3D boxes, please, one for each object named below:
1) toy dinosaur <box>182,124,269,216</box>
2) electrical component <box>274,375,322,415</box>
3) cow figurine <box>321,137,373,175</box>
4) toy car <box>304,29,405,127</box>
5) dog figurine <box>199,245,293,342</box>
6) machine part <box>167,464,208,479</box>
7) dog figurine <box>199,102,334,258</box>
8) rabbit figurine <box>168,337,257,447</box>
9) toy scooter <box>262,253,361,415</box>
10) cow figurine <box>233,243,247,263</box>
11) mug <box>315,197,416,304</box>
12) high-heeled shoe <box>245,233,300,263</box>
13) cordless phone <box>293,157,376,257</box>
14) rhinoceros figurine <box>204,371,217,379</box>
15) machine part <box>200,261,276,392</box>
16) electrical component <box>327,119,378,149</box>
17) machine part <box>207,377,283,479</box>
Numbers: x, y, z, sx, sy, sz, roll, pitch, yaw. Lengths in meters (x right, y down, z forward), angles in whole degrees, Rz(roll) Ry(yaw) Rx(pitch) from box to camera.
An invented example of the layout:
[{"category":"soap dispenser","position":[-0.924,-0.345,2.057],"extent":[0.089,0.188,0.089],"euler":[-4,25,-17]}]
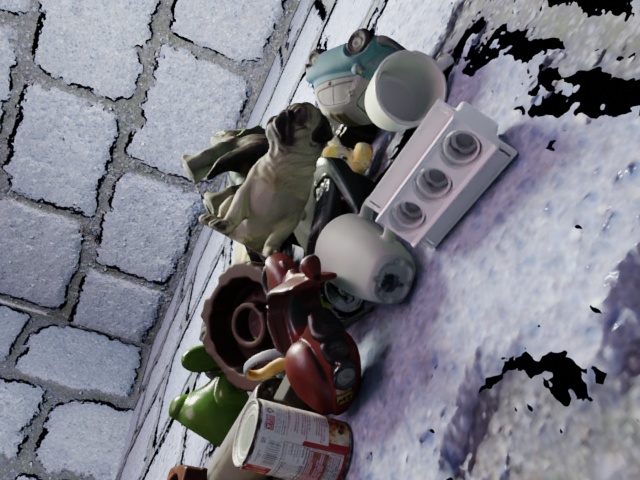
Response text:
[{"category":"toy dinosaur","position":[-0.113,-0.121,0.868],"extent":[0.192,0.131,0.405],"euler":[-32,16,-11]},{"category":"electrical component","position":[-0.017,0.176,0.602],"extent":[0.021,0.063,0.094],"euler":[-14,40,51]},{"category":"cow figurine","position":[0.008,-0.100,0.792],"extent":[0.167,0.098,0.068],"euler":[-47,23,53]},{"category":"toy car","position":[0.046,-0.207,0.726],"extent":[0.162,0.109,0.103],"euler":[1,73,42]},{"category":"dog figurine","position":[-0.126,0.091,0.975],"extent":[0.191,0.108,0.219],"euler":[-32,36,62]},{"category":"machine part","position":[-0.210,0.460,0.829],"extent":[0.201,0.087,0.201],"euler":[135,151,-57]},{"category":"dog figurine","position":[-0.057,-0.076,0.699],"extent":[0.190,0.121,0.172],"euler":[-63,22,-6]},{"category":"rabbit figurine","position":[-0.147,0.223,0.848],"extent":[0.170,0.159,0.121],"euler":[-58,3,-19]},{"category":"toy scooter","position":[-0.006,0.084,0.545],"extent":[0.184,0.075,0.135],"euler":[65,155,17]},{"category":"cow figurine","position":[-0.148,0.012,1.169],"extent":[0.195,0.085,0.127],"euler":[154,128,-70]},{"category":"mug","position":[0.056,0.014,0.555],"extent":[0.109,0.081,0.107],"euler":[-66,29,10]},{"category":"high-heeled shoe","position":[-0.092,0.074,0.815],"extent":[0.086,0.145,0.248],"euler":[-26,44,68]},{"category":"cordless phone","position":[-0.002,-0.002,0.698],"extent":[0.146,0.089,0.184],"euler":[-48,22,50]},{"category":"rhinoceros figurine","position":[-0.178,0.192,1.085],"extent":[0.190,0.073,0.112],"euler":[-65,28,6]},{"category":"machine part","position":[-0.090,0.119,0.761],"extent":[0.180,0.056,0.179],"euler":[0,89,34]},{"category":"electrical component","position":[0.038,-0.166,0.848],"extent":[0.134,0.058,0.115],"euler":[-49,24,47]},{"category":"machine part","position":[-0.080,0.256,0.681],"extent":[0.243,0.079,0.079],"euler":[-61,19,27]}]
